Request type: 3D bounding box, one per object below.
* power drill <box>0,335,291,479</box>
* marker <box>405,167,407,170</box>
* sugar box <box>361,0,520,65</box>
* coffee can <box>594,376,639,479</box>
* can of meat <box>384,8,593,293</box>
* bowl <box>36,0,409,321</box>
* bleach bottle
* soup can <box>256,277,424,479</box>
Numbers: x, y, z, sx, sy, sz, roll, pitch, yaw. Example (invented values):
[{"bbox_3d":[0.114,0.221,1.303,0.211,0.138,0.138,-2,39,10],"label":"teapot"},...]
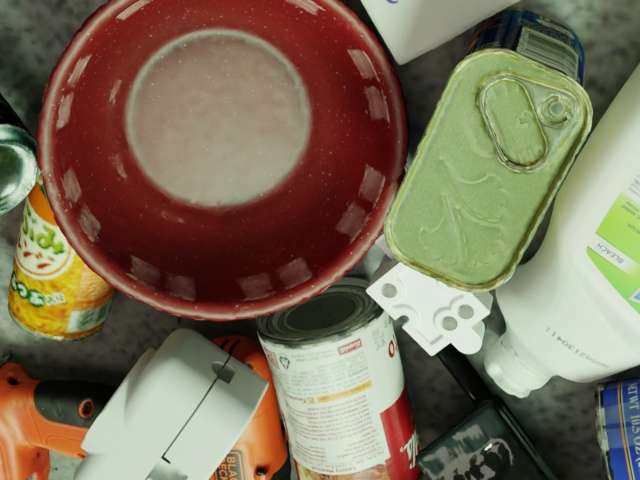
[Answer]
[{"bbox_3d":[-0.106,0.138,0.611,0.188,0.057,0.184,0,112,12],"label":"power drill"},{"bbox_3d":[-0.004,0.001,0.536,0.121,0.020,0.020,-38,101,27],"label":"marker"},{"bbox_3d":[0.086,-0.152,0.423,0.176,0.048,0.093,-24,107,28],"label":"sugar box"},{"bbox_3d":[0.205,0.102,0.478,0.140,0.102,0.103,-14,111,19],"label":"coffee can"},{"bbox_3d":[0.074,-0.042,0.456,0.057,0.083,0.102,24,119,3],"label":"can of meat"},{"bbox_3d":[-0.044,-0.047,0.485,0.162,0.055,0.162,-3,111,-9],"label":"bowl"},{"bbox_3d":[0.149,-0.024,0.458,0.102,0.068,0.251,35,121,-3],"label":"bleach bottle"},{"bbox_3d":[0.011,0.078,0.542,0.069,0.068,0.102,-7,113,18],"label":"soup can"}]
